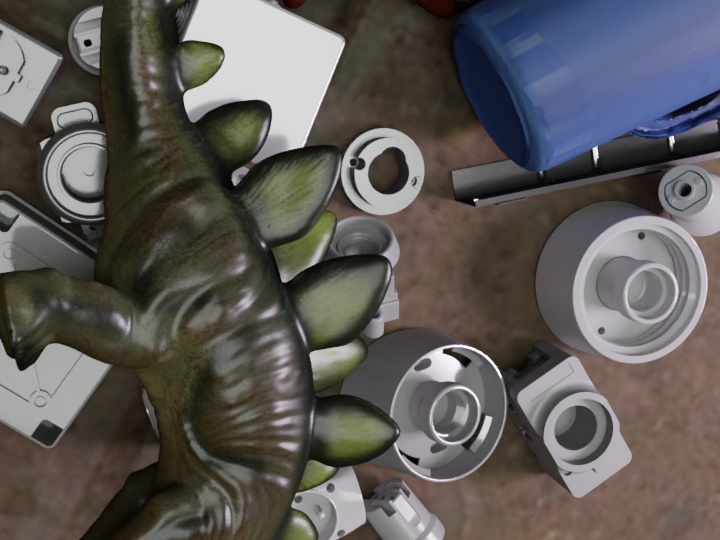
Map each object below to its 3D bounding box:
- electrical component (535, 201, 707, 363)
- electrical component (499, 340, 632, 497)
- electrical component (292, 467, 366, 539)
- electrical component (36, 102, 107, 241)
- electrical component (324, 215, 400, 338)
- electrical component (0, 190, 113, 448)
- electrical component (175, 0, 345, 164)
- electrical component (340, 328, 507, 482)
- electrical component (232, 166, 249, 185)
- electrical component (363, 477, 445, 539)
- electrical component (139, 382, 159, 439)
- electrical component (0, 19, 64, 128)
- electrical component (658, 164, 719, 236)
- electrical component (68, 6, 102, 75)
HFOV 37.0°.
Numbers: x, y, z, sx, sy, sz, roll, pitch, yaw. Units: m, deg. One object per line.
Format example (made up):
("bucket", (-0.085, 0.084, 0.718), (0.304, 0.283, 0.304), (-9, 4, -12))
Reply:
("electrical component", (0.179, 0.011, 0.719), (0.108, 0.060, 0.108), (-3, 100, -15))
("electrical component", (0.137, 0.101, 0.726), (0.050, 0.056, 0.089), (-34, 106, -7))
("electrical component", (-0.036, 0.171, 0.697), (0.077, 0.044, 0.079), (-15, 104, -12))
("electrical component", (-0.156, -0.056, 0.619), (0.058, 0.057, 0.078), (-15, 103, -12))
("electrical component", (0.000, 0.000, 0.665), (0.048, 0.066, 0.055), (-13, 136, -13))
("electrical component", (-0.193, 0.028, 0.624), (0.109, 0.056, 0.108), (36, 88, -18))
("electrical component", (-0.069, -0.113, 0.637), (0.100, 0.048, 0.099), (21, 93, -17))
("electrical component", (0.044, 0.089, 0.708), (0.099, 0.064, 0.099), (-4, 97, -28))
("electrical component", (-0.098, -0.033, 0.638), (0.078, 0.057, 0.058), (-36, 107, -7))
("electrical component", (0.028, 0.167, 0.717), (0.040, 0.040, 0.046), (-38, 102, -6))
("electrical component", (-0.081, 0.077, 0.659), (0.096, 0.062, 0.061), (-20, 104, -11))
("electrical component", (-0.202, -0.113, 0.586), (0.066, 0.077, 0.047), (29, 91, -18))
("electrical component", (0.221, -0.048, 0.713), (0.044, 0.065, 0.044), (-3, 83, 26))
("electrical component", (-0.146, -0.131, 0.614), (0.040, 0.046, 0.040), (-3, 100, -15))
